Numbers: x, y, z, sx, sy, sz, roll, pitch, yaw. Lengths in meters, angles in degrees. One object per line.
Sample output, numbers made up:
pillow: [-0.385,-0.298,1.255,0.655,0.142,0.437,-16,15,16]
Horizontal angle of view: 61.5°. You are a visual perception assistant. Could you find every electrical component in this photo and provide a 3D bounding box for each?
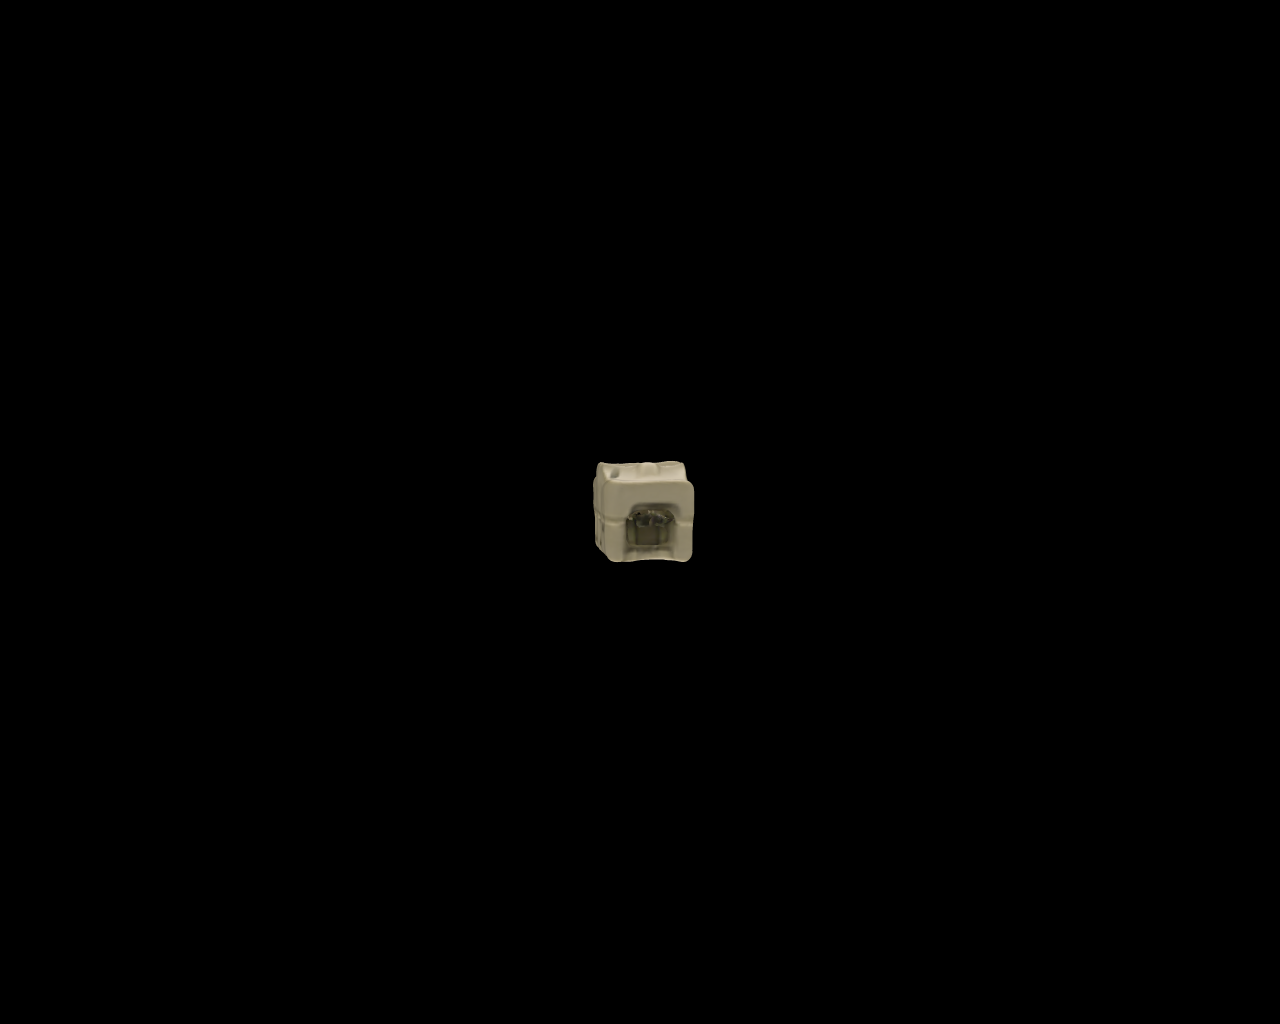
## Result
electrical component: [0.001,-0.003,0.650,0.050,0.055,0.089,-1,5,-7]
